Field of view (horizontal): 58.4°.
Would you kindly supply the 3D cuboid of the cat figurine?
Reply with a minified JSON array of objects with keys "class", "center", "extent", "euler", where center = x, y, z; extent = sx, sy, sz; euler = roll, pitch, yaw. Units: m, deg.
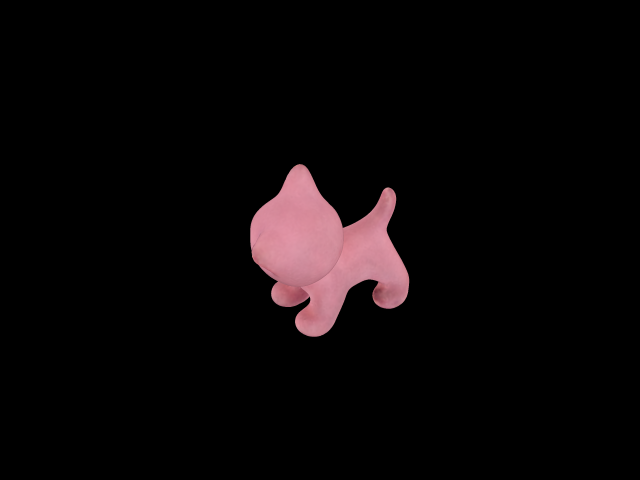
[{"class":"cat figurine","center":[0.004,0.001,0.400],"extent":[0.128,0.118,0.067],"euler":[-20,40,-25]}]
